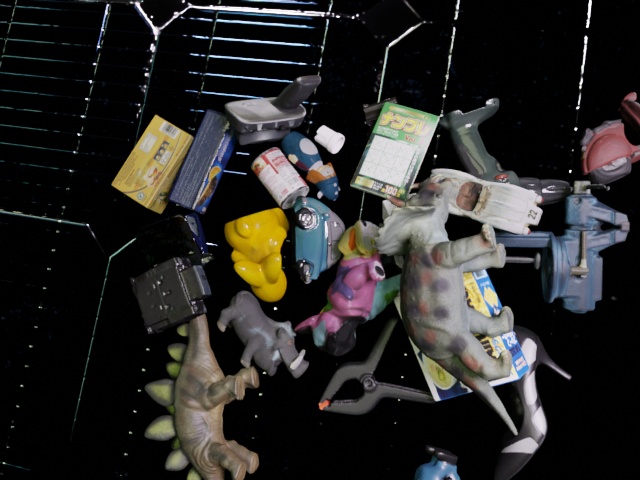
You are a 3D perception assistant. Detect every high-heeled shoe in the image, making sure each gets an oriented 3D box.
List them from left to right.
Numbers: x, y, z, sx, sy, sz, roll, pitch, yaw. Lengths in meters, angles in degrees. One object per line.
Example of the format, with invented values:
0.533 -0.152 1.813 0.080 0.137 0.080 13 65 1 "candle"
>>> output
0.314 0.270 0.907 0.145 0.086 0.248 32 84 16 "high-heeled shoe"

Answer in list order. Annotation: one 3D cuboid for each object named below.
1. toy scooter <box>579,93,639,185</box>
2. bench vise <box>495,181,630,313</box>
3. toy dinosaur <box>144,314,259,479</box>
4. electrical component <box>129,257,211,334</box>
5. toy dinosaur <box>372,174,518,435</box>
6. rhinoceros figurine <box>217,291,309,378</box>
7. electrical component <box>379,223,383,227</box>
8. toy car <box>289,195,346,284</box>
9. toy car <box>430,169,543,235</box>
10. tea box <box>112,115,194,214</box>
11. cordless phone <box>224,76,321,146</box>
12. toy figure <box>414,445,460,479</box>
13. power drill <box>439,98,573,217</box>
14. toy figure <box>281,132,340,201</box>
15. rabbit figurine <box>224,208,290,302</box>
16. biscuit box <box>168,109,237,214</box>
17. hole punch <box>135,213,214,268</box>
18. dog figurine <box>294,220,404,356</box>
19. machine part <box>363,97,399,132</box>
0.531 -0.181 0.938 0.184 0.075 0.135 -21 79 3 "toy scooter"
0.377 0.010 0.900 0.241 0.129 0.223 1 106 14 "bench vise"
-0.219 0.284 0.986 0.199 0.105 0.471 -8 69 13 "toy dinosaur"
-0.269 0.097 0.985 0.134 0.058 0.115 -25 82 11 "electrical component"
0.186 0.094 0.815 0.192 0.131 0.404 -6 88 29 "toy dinosaur"
-0.102 0.180 0.994 0.112 0.073 0.190 -42 83 1 "rhinoceros figurine"
0.120 0.005 1.008 0.094 0.021 0.063 24 87 12 "electrical component"
-0.002 -0.003 0.993 0.103 0.109 0.161 -3 91 -9 "toy car"
0.265 -0.065 0.889 0.202 0.056 0.073 22 91 37 "toy car"
-0.327 -0.151 1.086 0.098 0.068 0.169 33 89 13 "tea box"
-0.085 -0.249 0.986 0.146 0.184 0.088 -13 86 -26 "cordless phone"
0.193 0.443 0.900 0.089 0.082 0.180 15 82 14 "toy figure"
0.315 -0.144 0.974 0.232 0.086 0.207 -14 87 10 "power drill"
-0.014 -0.141 1.033 0.064 0.057 0.154 -37 75 -14 "toy figure"
-0.102 0.034 0.992 0.122 0.162 0.173 -14 97 -5 "rabbit figurine"
-0.227 -0.156 1.074 0.063 0.059 0.202 22 86 14 "biscuit box"
-0.283 0.011 1.054 0.142 0.092 0.115 -19 99 4 "hole punch"
0.046 0.094 0.951 0.219 0.108 0.192 -44 41 28 "dog figurine"
0.130 -0.205 1.031 0.084 0.039 0.139 -11 78 3 "machine part"
